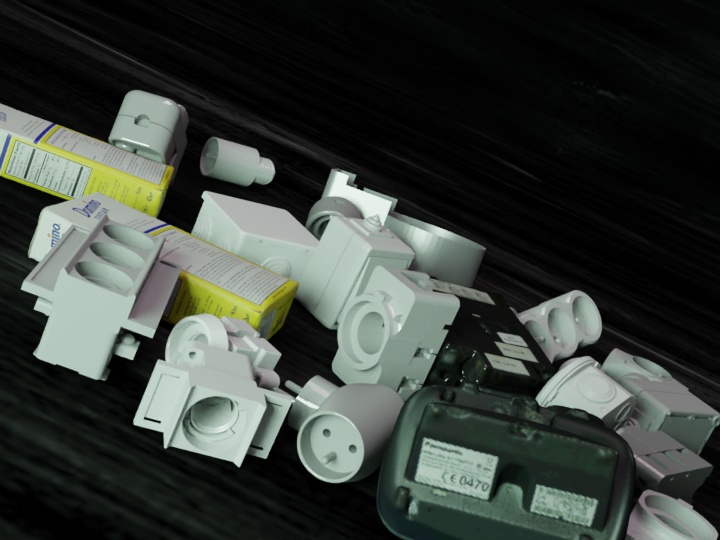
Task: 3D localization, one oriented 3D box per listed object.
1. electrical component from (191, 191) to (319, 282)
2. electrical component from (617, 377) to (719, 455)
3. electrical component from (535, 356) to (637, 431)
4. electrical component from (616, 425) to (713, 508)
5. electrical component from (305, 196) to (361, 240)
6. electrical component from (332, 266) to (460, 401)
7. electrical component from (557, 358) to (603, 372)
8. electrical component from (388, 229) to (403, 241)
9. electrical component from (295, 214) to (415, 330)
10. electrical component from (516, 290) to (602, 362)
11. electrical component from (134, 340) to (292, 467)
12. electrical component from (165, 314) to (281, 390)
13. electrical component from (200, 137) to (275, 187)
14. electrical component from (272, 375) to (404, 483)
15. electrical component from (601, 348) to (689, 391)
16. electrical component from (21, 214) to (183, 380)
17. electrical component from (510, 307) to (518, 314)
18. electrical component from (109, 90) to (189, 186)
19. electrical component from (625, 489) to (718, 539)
[{"bbox_3d":[-0.090,-0.021,0.926,0.100,0.048,0.100,12,20,-36],"label":"electrical component"},{"bbox_3d":[0.239,0.127,0.889,0.096,0.061,0.061,10,21,-40],"label":"electrical component"},{"bbox_3d":[0.166,0.110,0.814,0.051,0.080,0.080,39,21,30],"label":"electrical component"},{"bbox_3d":[0.208,0.151,0.789,0.056,0.050,0.089,36,20,36],"label":"electrical component"},{"bbox_3d":[-0.028,-0.041,1.072,0.055,0.055,0.047,23,19,-2],"label":"electrical component"},{"bbox_3d":[0.022,0.048,0.787,0.056,0.089,0.050,9,21,-42],"label":"electrical component"},{"bbox_3d":[0.192,0.103,0.931,0.045,0.045,0.055,25,15,3],"label":"electrical component"},{"bbox_3d":[0.010,-0.012,1.026,0.045,0.055,0.045,22,16,-7],"label":"electrical component"},{"bbox_3d":[0.000,0.000,0.898,0.062,0.096,0.061,5,28,-48],"label":"electrical component"},{"bbox_3d":[0.155,0.064,0.980,0.138,0.074,0.052,-19,85,-47],"label":"electrical component"},{"bbox_3d":[-0.086,0.075,0.626,0.081,0.042,0.063,19,20,-18],"label":"electrical component"},{"bbox_3d":[-0.090,0.054,0.688,0.066,0.048,0.055,37,13,39],"label":"electrical component"},{"bbox_3d":[-0.130,-0.115,1.183,0.081,0.043,0.043,13,19,-34],"label":"electrical component"},{"bbox_3d":[-0.018,0.091,0.672,0.079,0.043,0.077,29,16,17],"label":"electrical component"},{"bbox_3d":[0.257,0.112,0.997,0.077,0.044,0.079,30,18,21],"label":"electrical component"},{"bbox_3d":[-0.162,0.016,0.676,0.079,0.063,0.121,21,16,-8],"label":"electrical component"},{"bbox_3d":[0.114,0.043,1.026,0.044,0.044,0.065,10,16,-41],"label":"electrical component"},{"bbox_3d":[-0.197,-0.126,1.013,0.054,0.059,0.095,16,-17,1],"label":"electrical component"},{"bbox_3d":[0.184,0.176,0.666,0.050,0.055,0.089,30,17,19],"label":"electrical component"}]
